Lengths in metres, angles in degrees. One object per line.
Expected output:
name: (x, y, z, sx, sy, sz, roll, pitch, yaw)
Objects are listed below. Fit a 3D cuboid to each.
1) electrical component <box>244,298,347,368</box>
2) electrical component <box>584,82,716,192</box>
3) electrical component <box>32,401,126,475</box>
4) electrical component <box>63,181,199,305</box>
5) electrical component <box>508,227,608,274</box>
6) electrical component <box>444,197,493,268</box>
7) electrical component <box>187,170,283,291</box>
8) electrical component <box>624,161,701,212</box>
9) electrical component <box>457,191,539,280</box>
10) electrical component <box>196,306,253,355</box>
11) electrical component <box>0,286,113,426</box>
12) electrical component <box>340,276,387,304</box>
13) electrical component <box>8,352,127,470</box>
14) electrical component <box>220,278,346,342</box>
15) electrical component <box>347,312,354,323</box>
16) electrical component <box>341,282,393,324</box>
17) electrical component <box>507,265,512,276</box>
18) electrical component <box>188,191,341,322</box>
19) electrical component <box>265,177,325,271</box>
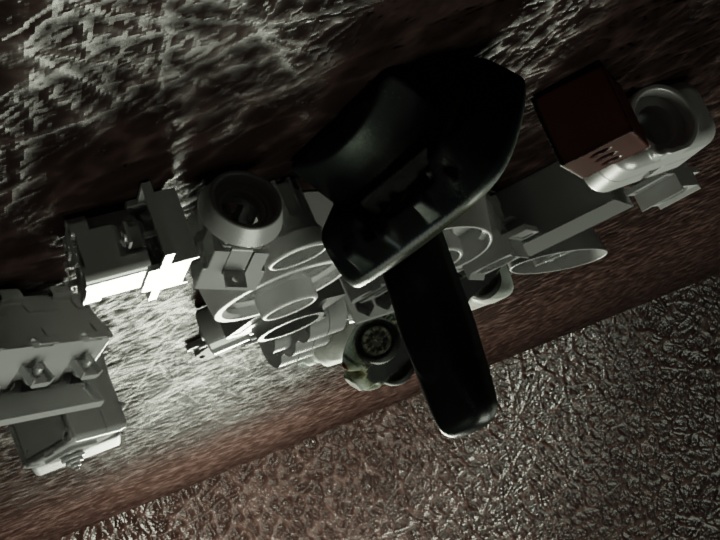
electrical component: (-0.070, 0.054, 0.977, 0.074, 0.052, 0.138, -18, 168, -27)
electrical component: (0.217, -0.103, 0.817, 0.095, 0.053, 0.059, -19, 168, -20)
electrical component: (-0.256, 0.136, 0.961, 0.096, 0.061, 0.061, -20, 168, -18)
electrical component: (-0.127, -0.011, 0.583, 0.064, 0.042, 0.081, -17, 167, -23)
electrical component: (0.199, -0.026, 1.121, 0.099, 0.064, 0.099, -22, 169, -5)
electrical component: (0.054, -0.036, 0.841, 0.099, 0.064, 0.099, -12, 158, -5)
electrical component: (-0.071, -0.022, 0.603, 0.048, 0.066, 0.055, 3, 144, -24)
electrical component: (0.261, -0.089, 0.947, 0.042, 0.063, 0.081, -30, 167, 34)
electrical component: (0.105, -0.029, 0.912, 0.081, 0.063, 0.042, -27, 169, 20)
electrical component: (-0.098, 0.039, 0.883, 0.078, 0.040, 0.040, -24, 169, 0)
electrical component: (-0.210, 0.050, 0.634, 0.063, 0.078, 0.121, -52, 158, 21)
electrical component: (0.000, 0.000, 0.879, 0.040, 0.046, 0.040, -22, 167, -5)
electrical component: (-0.212, 0.096, 0.770, 0.062, 0.096, 0.061, -30, 167, 31)
electrical component: (-0.062, 0.018, 0.814, 0.089, 0.055, 0.050, -13, 165, -42)
electrical component: (-0.002, 0.034, 1.061, 0.078, 0.040, 0.040, -9, 170, 4)
electrical component: (0.030, 0.001, 0.937, 0.083, 0.047, 0.075, -19, -163, 15)
electrical component: (0.120, 0.018, 1.179, 0.079, 0.044, 0.077, -48, -175, -35)
electrical component: (-0.058, -0.001, 0.719, 0.108, 0.060, 0.108, -22, 169, -5)
electrical component: (-0.045, -0.028, 0.652, 0.040, 0.046, 0.040, -22, 169, -4)
